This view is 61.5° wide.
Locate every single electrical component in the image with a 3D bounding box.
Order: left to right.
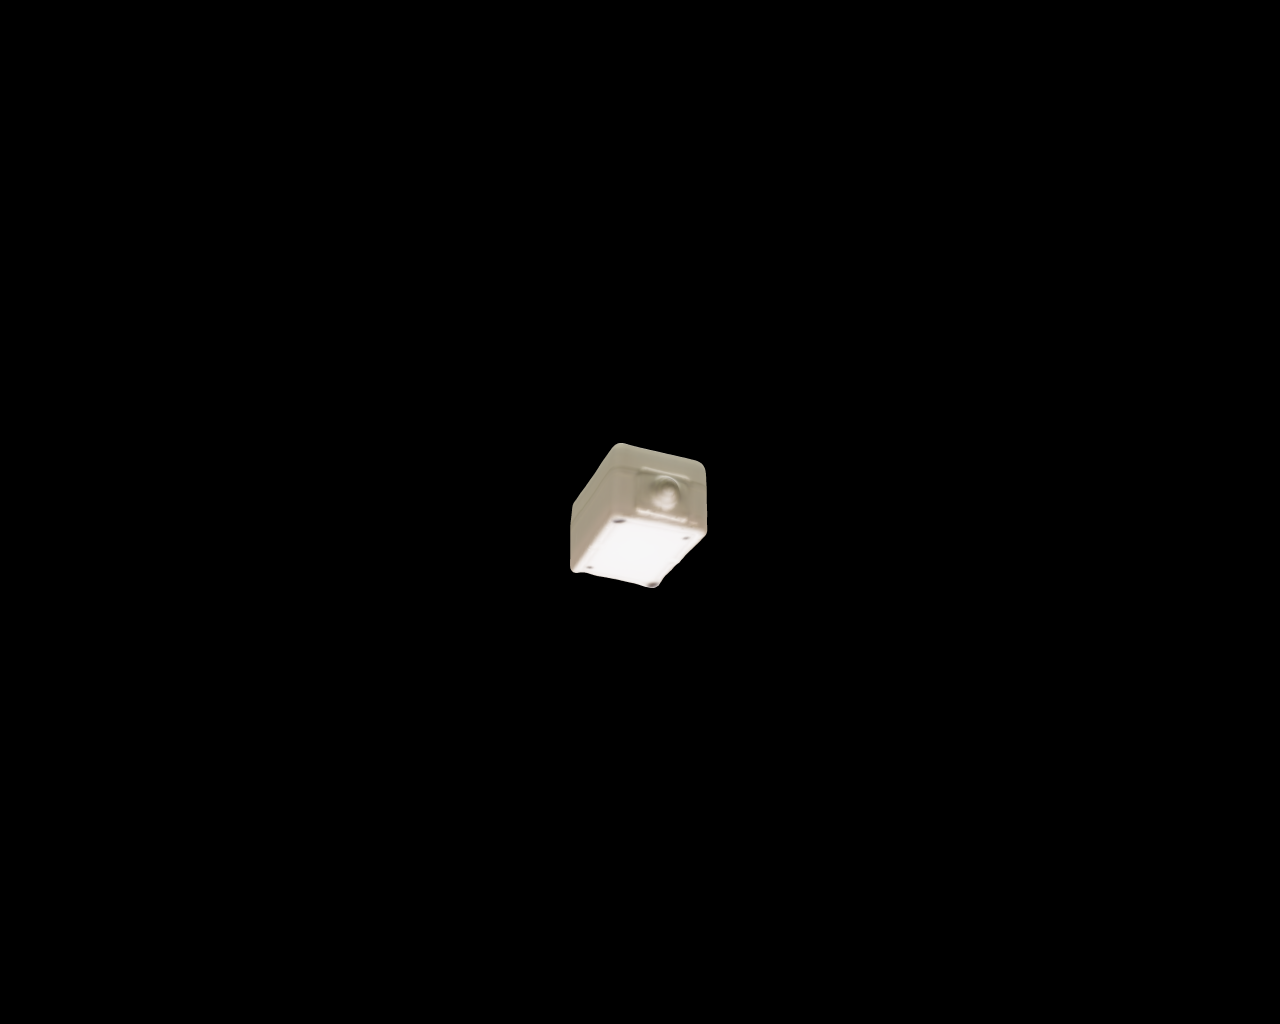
[{"bbox_3d":[0.001,-0.003,0.650,0.062,0.061,0.096,12,-33,-19],"label":"electrical component"}]
